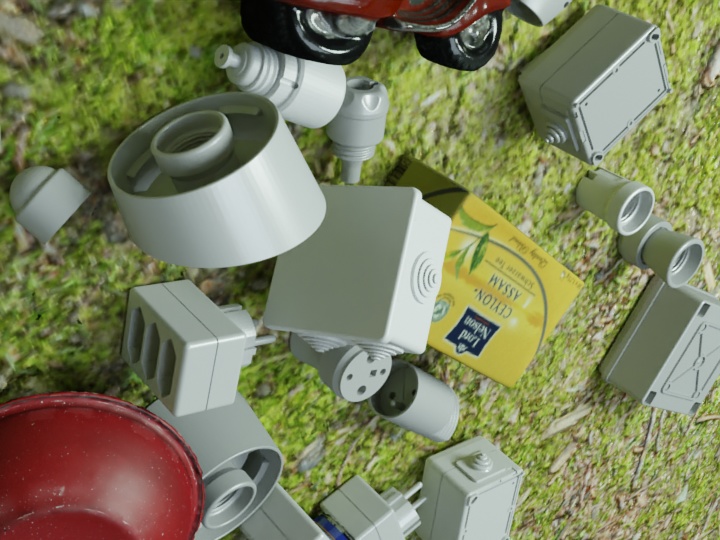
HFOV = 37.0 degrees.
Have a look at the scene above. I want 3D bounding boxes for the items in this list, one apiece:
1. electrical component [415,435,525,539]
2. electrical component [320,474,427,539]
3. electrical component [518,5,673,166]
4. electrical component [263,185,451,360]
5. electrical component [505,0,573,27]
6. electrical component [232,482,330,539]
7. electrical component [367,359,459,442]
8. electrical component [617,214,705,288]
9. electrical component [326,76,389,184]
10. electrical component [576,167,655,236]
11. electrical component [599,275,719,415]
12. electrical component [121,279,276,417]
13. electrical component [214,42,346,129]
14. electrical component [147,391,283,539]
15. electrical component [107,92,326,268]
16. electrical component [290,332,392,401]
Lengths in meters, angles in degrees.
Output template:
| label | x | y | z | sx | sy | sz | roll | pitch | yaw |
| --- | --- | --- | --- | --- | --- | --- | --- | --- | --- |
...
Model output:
| label | x | y | z | sx | sy | sz | roll | pitch | yaw |
| --- | --- | --- | --- | --- | --- | --- | --- | --- | --- |
| electrical component | 0.085 | 0.179 | 0.864 | 0.062 | 0.061 | 0.096 | -16 | 127 | -34 |
| electrical component | 0.021 | 0.192 | 0.826 | 0.076 | 0.047 | 0.083 | -36 | 136 | -18 |
| electrical component | 0.149 | -0.120 | 0.714 | 0.096 | 0.061 | 0.061 | -43 | 138 | -10 |
| electrical component | 0.000 | 0.000 | 0.625 | 0.048 | 0.100 | 0.099 | 27 | 72 | -53 |
| electrical component | 0.104 | -0.197 | 0.633 | 0.079 | 0.043 | 0.077 | 31 | 95 | -48 |
| electrical component | -0.066 | 0.187 | 0.717 | 0.076 | 0.083 | 0.047 | -43 | 138 | -10 |
| electrical component | 0.045 | 0.097 | 0.785 | 0.043 | 0.043 | 0.081 | -55 | 139 | 3 |
| electrical component | 0.244 | -0.017 | 0.875 | 0.045 | 0.055 | 0.045 | -23 | 131 | -29 |
| electrical component | -0.003 | -0.079 | 0.626 | 0.035 | 0.035 | 0.061 | -18 | 130 | -33 |
| electrical component | 0.191 | -0.053 | 0.809 | 0.040 | 0.046 | 0.040 | -23 | 131 | -29 |
| electrical component | 0.285 | 0.069 | 0.971 | 0.109 | 0.056 | 0.108 | 17 | 106 | -47 |
| electrical component | -0.085 | 0.040 | 0.611 | 0.077 | 0.066 | 0.047 | -9 | 124 | -39 |
| electrical component | -0.043 | -0.102 | 0.570 | 0.078 | 0.040 | 0.040 | 13 | 108 | -45 |
| electrical component | -0.100 | 0.126 | 0.678 | 0.099 | 0.064 | 0.099 | -33 | 149 | -23 |
| electrical component | -0.073 | -0.044 | 0.541 | 0.099 | 0.099 | 0.064 | -35 | 130 | -19 |
| electrical component | -0.012 | 0.053 | 0.693 | 0.045 | 0.055 | 0.045 | -23 | 131 | -29 |
